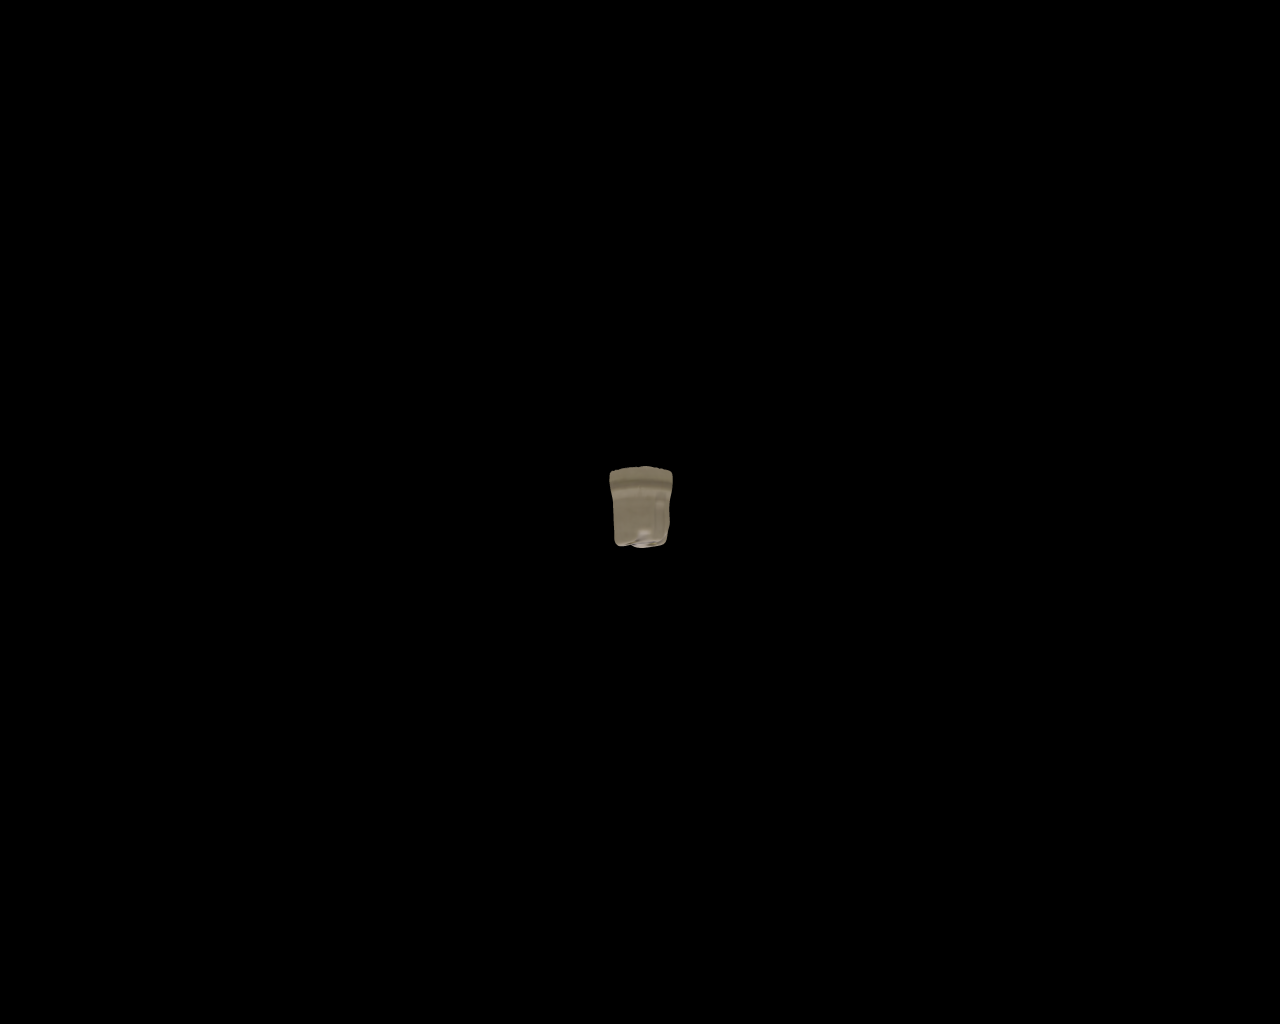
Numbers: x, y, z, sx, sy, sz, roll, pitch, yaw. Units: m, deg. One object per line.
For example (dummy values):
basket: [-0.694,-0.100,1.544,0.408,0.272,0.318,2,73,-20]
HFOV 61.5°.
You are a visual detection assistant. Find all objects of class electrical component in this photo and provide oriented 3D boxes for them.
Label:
electrical component: [0.001,-0.003,0.650,0.040,0.046,0.040,0,-6,0]
